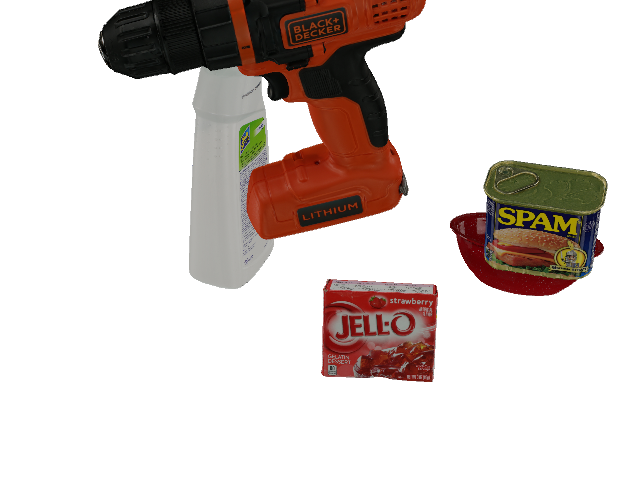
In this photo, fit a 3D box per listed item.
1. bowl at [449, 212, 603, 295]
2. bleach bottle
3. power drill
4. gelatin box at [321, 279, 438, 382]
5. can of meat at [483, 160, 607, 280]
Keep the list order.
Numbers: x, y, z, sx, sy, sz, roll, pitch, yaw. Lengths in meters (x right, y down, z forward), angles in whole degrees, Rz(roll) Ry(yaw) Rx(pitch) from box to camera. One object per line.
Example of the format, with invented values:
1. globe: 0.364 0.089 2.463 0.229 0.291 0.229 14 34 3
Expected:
1. bowl: 0.214 0.018 1.131 0.162 0.055 0.162 6 17 -2
2. bleach bottle: -0.081 -0.081 0.991 0.068 0.251 0.102 14 36 14
3. power drill: -0.023 -0.083 0.642 0.184 0.057 0.187 -13 -39 -1
4. gelatin box: 0.046 0.071 0.836 0.089 0.073 0.030 3 16 6
5. can of meat: 0.194 -0.016 0.936 0.102 0.084 0.057 9 43 16
